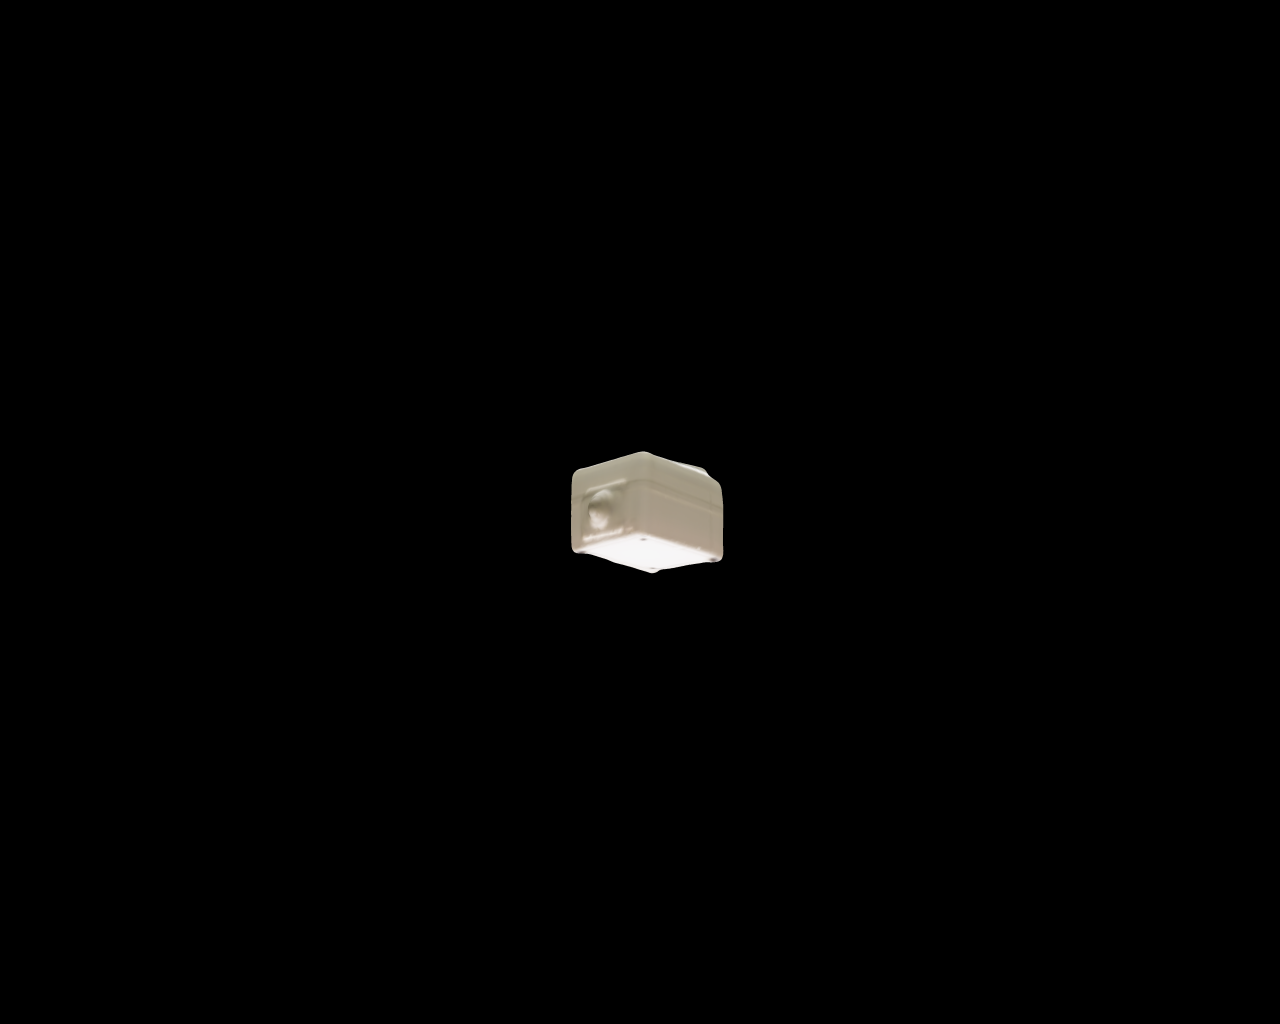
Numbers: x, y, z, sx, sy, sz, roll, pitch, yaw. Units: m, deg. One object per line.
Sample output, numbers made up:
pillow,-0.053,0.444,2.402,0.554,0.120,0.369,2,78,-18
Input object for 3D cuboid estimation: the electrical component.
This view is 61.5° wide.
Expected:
electrical component,0.001,-0.003,0.650,0.061,0.061,0.096,-14,-22,38
